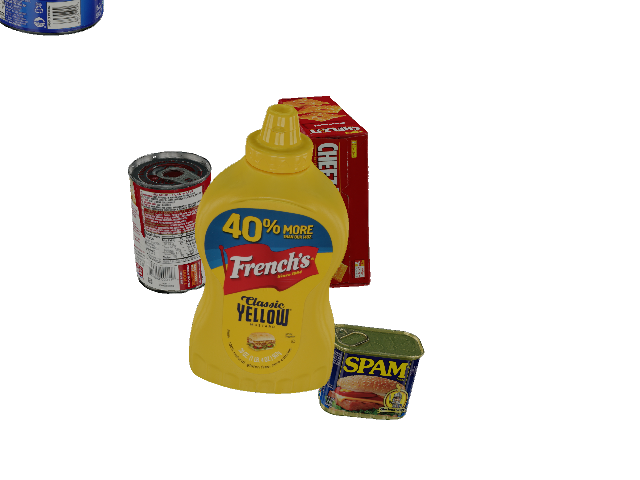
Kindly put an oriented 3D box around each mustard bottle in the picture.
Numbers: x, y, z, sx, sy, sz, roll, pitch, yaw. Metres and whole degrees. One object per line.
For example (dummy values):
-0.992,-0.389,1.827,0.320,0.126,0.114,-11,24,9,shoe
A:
-0.031,0.005,0.676,0.096,0.192,0.058,7,29,1,mustard bottle

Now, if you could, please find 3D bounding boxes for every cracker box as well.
0.000,-0.060,1.173,0.072,0.164,0.214,-5,18,-8,cracker box

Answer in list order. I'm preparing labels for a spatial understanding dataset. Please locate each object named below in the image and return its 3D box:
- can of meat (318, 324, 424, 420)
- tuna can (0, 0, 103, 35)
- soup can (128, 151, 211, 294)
0.052,0.143,1.152,0.102,0.084,0.057,8,22,-10,can of meat
-0.207,-0.188,0.811,0.086,0.034,0.086,5,36,-4,tuna can
-0.123,-0.015,0.893,0.068,0.102,0.068,1,28,0,soup can
